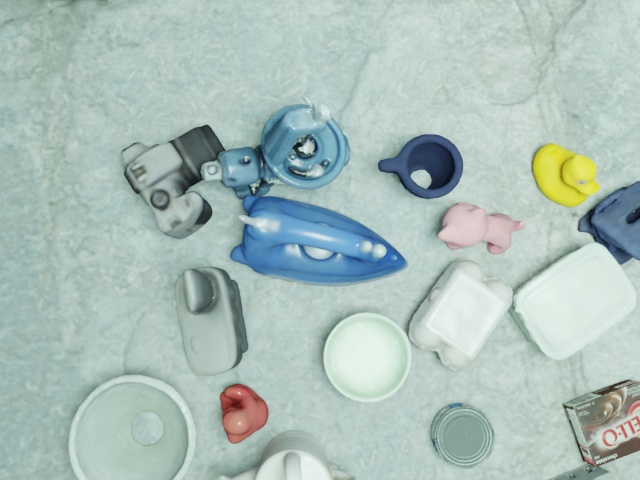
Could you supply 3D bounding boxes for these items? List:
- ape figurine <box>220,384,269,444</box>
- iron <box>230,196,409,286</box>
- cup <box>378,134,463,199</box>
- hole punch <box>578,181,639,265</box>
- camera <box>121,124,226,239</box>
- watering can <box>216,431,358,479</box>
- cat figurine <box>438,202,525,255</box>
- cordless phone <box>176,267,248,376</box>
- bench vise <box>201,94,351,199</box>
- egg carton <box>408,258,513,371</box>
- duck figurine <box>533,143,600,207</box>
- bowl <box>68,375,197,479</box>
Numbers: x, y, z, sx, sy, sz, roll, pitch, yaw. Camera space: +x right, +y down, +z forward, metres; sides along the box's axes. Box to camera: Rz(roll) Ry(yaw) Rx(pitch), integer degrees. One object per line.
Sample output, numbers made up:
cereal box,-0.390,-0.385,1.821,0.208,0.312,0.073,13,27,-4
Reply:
ape figurine,-0.109,0.241,0.780,0.076,0.092,0.078,17,83,0
iron,0.007,0.003,0.789,0.258,0.141,0.119,11,83,-1
cup,0.138,-0.097,0.830,0.118,0.095,0.092,0,83,-2
hole punch,0.456,-0.027,0.835,0.109,0.091,0.101,-37,86,-6
camera,-0.194,-0.095,0.814,0.137,0.101,0.143,-33,85,-6
watering can,-0.041,0.315,0.722,0.173,0.194,0.101,-21,84,-4
cat figurine,0.224,-0.020,0.812,0.128,0.117,0.067,2,83,-2
cordless phone,-0.152,0.106,0.748,0.094,0.185,0.147,-14,83,-4
bench vise,-0.051,-0.110,0.761,0.207,0.219,0.121,-33,85,-6
egg carton,0.200,0.105,0.820,0.107,0.069,0.150,34,83,2
duck figurine,0.369,-0.102,0.844,0.077,0.086,0.104,-36,85,-6
bowl,-0.246,0.266,0.780,0.167,0.074,0.167,0,83,-2
